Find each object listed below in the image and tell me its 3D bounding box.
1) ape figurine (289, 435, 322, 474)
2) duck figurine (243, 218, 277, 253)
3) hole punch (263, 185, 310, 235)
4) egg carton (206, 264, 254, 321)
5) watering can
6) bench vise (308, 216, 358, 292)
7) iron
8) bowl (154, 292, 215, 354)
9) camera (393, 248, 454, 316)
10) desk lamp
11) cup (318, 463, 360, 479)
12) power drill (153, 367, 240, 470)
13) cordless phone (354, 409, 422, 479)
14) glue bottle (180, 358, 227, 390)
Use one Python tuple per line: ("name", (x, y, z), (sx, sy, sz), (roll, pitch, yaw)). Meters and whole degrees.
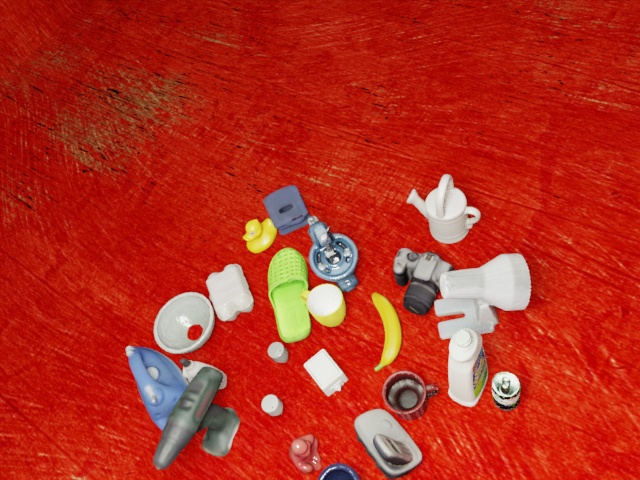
("ape figurine", (-0.036, 0.453, 1.227), (0.076, 0.092, 0.078), (17, 65, 27))
("duck figurine", (-0.171, -0.025, 1.578), (0.077, 0.086, 0.105), (31, 72, 32))
("hole punch", (-0.088, -0.084, 1.585), (0.108, 0.091, 0.101), (-25, 54, 2))
("egg carton", (-0.237, 0.138, 1.508), (0.107, 0.069, 0.150), (-28, 54, 0))
("watering can", (0.298, -0.081, 1.390), (0.172, 0.194, 0.101), (-6, 57, 15))
("bench vise", (0.004, 0.013, 1.413), (0.121, 0.220, 0.206), (-44, 56, -11))
("iron", (-0.419, 0.332, 1.402), (0.119, 0.142, 0.257), (-40, 55, -9))
("bowl", (-0.339, 0.224, 1.484), (0.167, 0.075, 0.167), (-9, 57, 13))
("camera", (0.231, 0.098, 1.357), (0.142, 0.101, 0.137), (16, 65, 27))
("desk lamp", (0.343, 0.122, 1.234), (0.203, 0.214, 0.118), (-12, 56, 11))
("cup", (0.045, 0.521, 1.155), (0.091, 0.095, 0.118), (2, 60, 20))
("power drill", (-0.261, 0.406, 1.260), (0.075, 0.209, 0.230), (7, 62, 23))
("cordless phone", (0.125, 0.397, 1.151), (0.094, 0.185, 0.147), (-40, 55, -9))
("glue bottle", (-0.286, 0.313, 1.349), (0.078, 0.173, 0.037), (-13, 56, 11))
